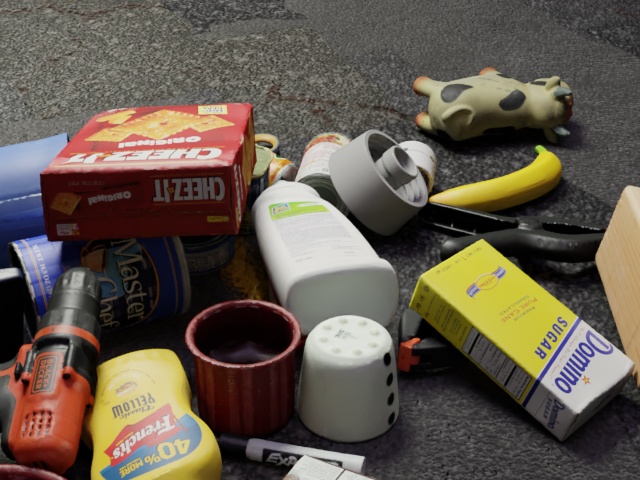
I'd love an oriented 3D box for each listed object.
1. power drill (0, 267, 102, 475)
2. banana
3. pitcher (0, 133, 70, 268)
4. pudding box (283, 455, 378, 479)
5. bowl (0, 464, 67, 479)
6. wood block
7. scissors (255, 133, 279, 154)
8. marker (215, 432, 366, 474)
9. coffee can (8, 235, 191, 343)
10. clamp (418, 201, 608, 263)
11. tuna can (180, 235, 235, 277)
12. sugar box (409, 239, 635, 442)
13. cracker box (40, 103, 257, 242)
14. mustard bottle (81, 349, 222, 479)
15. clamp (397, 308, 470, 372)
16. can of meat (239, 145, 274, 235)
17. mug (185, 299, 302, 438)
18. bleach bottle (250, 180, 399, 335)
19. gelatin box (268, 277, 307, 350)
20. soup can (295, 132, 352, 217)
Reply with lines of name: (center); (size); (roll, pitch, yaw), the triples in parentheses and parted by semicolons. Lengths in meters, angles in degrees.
power drill: (-0.264, 0.105, 0.837); (0.188, 0.057, 0.184); (-10, 46, 11)
banana: (0.211, -0.061, 1.196); (0.197, 0.037, 0.070); (-23, 22, -34)
pitcher: (-0.349, -0.022, 1.038); (0.242, 0.149, 0.145); (-11, 51, -11)
pudding box: (0.001, 0.208, 0.749); (0.090, 0.039, 0.113); (15, 36, 23)
bowl: (-0.224, 0.224, 0.707); (0.162, 0.055, 0.162); (0, 31, 0)
wood block: (0.318, 0.046, 0.951); (0.090, 0.091, 0.206); (12, 31, -4)
scissors: (-0.094, -0.082, 1.248); (0.096, 0.016, 0.202); (1, 36, -5)
marker: (-0.025, 0.168, 0.833); (0.121, 0.020, 0.020); (8, 32, 13)
coffee can: (-0.201, 0.035, 0.972); (0.140, 0.103, 0.103); (-15, 34, -22)
clamp: (0.204, 0.000, 1.074); (0.210, 0.036, 0.164); (6, 17, 3)
tuna can: (-0.130, 0.001, 1.094); (0.086, 0.034, 0.086); (0, 31, 0)
sugar box: (0.170, 0.080, 0.907); (0.176, 0.048, 0.093); (39, 47, 26)
cracker box: (-0.148, -0.068, 0.980); (0.164, 0.072, 0.213); (-3, 20, 3)
mustard bottle: (-0.127, 0.163, 0.803); (0.096, 0.058, 0.192); (-20, 36, -13)
clamp: (0.136, 0.075, 0.969); (0.120, 0.039, 0.171); (14, 33, 30)
can of meat: (-0.103, -0.058, 1.135); (0.102, 0.084, 0.057); (14, 40, 10)
mug: (-0.065, 0.102, 0.881); (0.093, 0.081, 0.117); (-12, 33, -18)
bleach bottle: (-0.007, 0.001, 1.011); (0.102, 0.068, 0.251); (-5, 25, -10)
gelatin box: (-0.005, 0.063, 0.994); (0.073, 0.030, 0.089); (-6, 32, -10)
soup can: (0.008, -0.066, 1.171); (0.068, 0.068, 0.102); (4, 32, 7)
